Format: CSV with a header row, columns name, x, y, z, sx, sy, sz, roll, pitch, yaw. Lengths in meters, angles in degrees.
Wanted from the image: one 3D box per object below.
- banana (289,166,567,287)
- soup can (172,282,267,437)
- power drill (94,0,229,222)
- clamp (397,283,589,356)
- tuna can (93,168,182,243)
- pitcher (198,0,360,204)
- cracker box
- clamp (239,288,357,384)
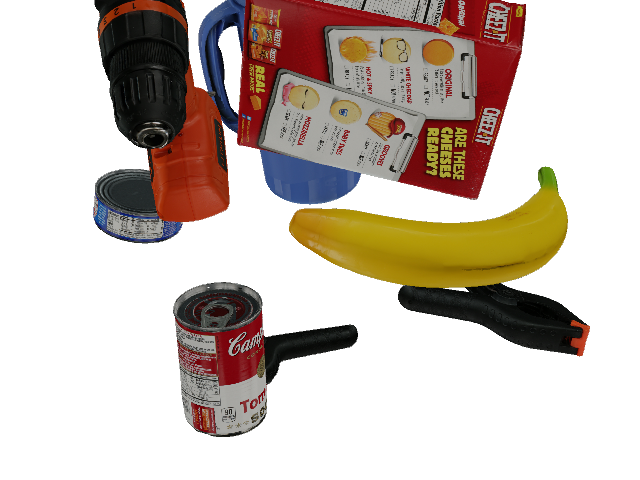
name,x,y,z,sx,sy,sz,roll,pitch,yaw
banana,0.078,-0.001,0.617,0.197,0.037,0.070,-9,42,-32
soup can,-0.077,0.093,0.832,0.068,0.102,0.068,-1,28,0
power drill,-0.099,-0.093,0.686,0.057,0.184,0.187,-8,-33,-1
clamp,0.170,0.059,0.996,0.172,0.039,0.120,20,31,20
tuna can,-0.170,-0.032,1.003,0.086,0.034,0.086,9,30,-5
pitcher,-0.026,-0.159,1.116,0.149,0.243,0.144,11,40,19
cracker box,0.044,-0.133,0.872,0.214,0.072,0.164,13,-41,4
clamp,-0.065,0.118,1.149,0.165,0.036,0.209,14,28,19
